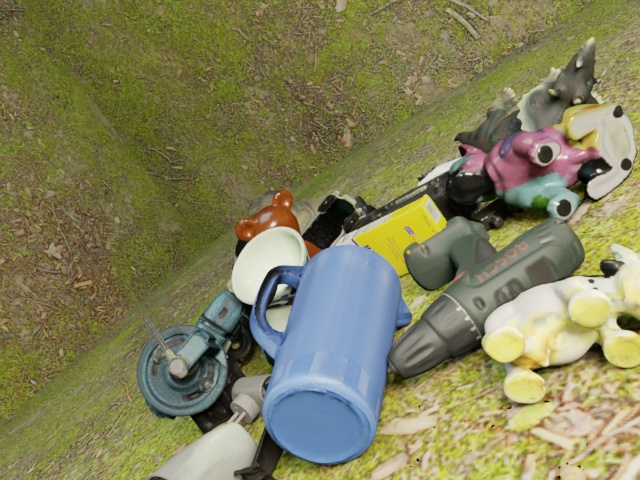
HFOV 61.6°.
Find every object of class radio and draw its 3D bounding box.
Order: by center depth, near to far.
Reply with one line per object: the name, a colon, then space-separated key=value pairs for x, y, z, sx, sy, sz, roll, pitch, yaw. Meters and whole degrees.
radio: x=0.160 y=-0.037 z=0.939 sx=0.230 sy=0.073 sz=0.131 roll=-26 pitch=15 yaw=39

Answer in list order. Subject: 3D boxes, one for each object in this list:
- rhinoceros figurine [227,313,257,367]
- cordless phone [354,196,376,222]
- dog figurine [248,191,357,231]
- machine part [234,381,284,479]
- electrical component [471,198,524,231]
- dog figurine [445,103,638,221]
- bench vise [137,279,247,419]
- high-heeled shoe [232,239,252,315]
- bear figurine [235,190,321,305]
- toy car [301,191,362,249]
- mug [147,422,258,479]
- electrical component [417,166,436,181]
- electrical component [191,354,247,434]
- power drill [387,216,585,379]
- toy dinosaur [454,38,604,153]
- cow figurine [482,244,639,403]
rhinoceros figurine: x=-0.150 y=0.160 z=0.945 sx=0.073 sy=0.112 sz=0.190 roll=-34 pitch=3 yaw=-3
cordless phone: x=0.063 y=0.001 z=1.115 sx=0.147 sy=0.088 sz=0.184 roll=-31 pitch=23 yaw=18
dog figurine: x=-0.030 y=-0.057 z=1.046 sx=0.121 sy=0.190 sz=0.172 roll=16 pitch=68 yaw=48
machine part: x=-0.047 y=0.202 z=0.587 sx=0.039 sy=0.084 sz=0.139 roll=-3 pitch=34 yaw=24
electrical component: x=0.260 y=-0.041 z=0.796 sx=0.063 sy=0.021 sz=0.094 roll=-35 pitch=10 yaw=0
dog figurine: x=0.278 y=-0.105 z=0.729 sx=0.191 sy=0.108 sz=0.219 roll=-31 pitch=16 yaw=-10
bench vise: x=-0.161 y=0.146 z=0.725 sx=0.223 sy=0.129 sz=0.240 roll=-45 pitch=-3 yaw=-12
high-heeled shoe: x=-0.149 y=0.069 z=1.075 sx=0.086 sy=0.248 sz=0.145 roll=-10 pitch=21 yaw=-27
bear figurine: x=-0.036 y=0.031 z=0.844 sx=0.120 sy=0.195 sz=0.132 roll=-37 pitch=40 yaw=-17
toy car: x=-0.002 y=-0.003 z=0.983 sx=0.202 sy=0.073 sz=0.056 roll=-51 pitch=-6 yaw=-14
mug: x=-0.120 y=0.255 z=0.578 sx=0.107 sy=0.081 sz=0.109 roll=-34 pitch=-22 yaw=-47
electrical component: x=0.232 y=-0.118 z=1.140 sx=0.078 sy=0.045 sz=0.102 roll=-34 pitch=11 yaw=2
electrical component: x=-0.146 y=0.227 z=0.813 sx=0.075 sy=0.047 sz=0.119 roll=-32 pitch=11 yaw=12
power drill: x=0.155 y=0.046 z=0.601 sx=0.232 sy=0.086 sz=0.207 roll=-33 pitch=7 yaw=3
toy dinosaur: x=0.351 y=-0.198 z=0.967 sx=0.192 sy=0.131 sz=0.405 roll=-41 pitch=6 yaw=-31
cow figurine: x=0.213 y=0.056 z=0.428 sx=0.167 sy=0.068 sz=0.098 roll=-30 pitch=6 yaw=21
